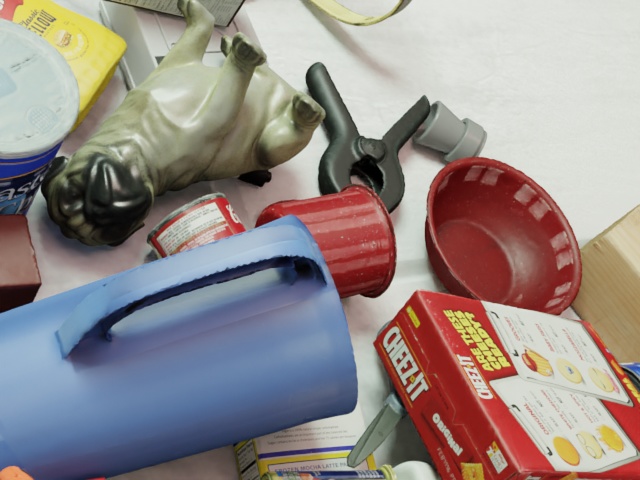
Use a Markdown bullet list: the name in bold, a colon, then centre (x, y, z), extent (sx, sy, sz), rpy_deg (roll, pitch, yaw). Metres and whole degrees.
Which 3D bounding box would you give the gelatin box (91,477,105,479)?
- **gelatin box**: centre (-0.168, 0.175, 0.621), extent (0.073, 0.089, 0.030), rpy_deg (0, 53, -31)

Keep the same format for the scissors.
- **scissors**: centre (0.050, 0.108, 0.805), extent (0.096, 0.016, 0.201), rpy_deg (51, 30, 20)

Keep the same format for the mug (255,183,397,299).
- **mug**: centre (-0.006, 0.001, 0.837), extent (0.081, 0.093, 0.117), rpy_deg (-11, 38, -30)

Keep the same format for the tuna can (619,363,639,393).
- **tuna can**: centre (0.258, 0.146, 0.898), extent (0.033, 0.086, 0.086), rpy_deg (1, 61, -32)

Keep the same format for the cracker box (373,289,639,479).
- **cracker box**: centre (0.162, 0.130, 0.811), extent (0.213, 0.072, 0.164), rpy_deg (11, 38, -38)

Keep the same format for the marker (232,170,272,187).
- **marker**: centre (-0.095, -0.064, 0.862), extent (0.121, 0.020, 0.020), rpy_deg (13, 56, -24)

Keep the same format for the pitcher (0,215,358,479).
- **pitcher**: centre (-0.106, 0.072, 0.649), extent (0.242, 0.145, 0.149), rpy_deg (-16, 106, -15)

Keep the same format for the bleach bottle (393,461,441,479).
- **bleach bottle**: centre (0.165, 0.232, 0.806), extent (0.250, 0.068, 0.102), rpy_deg (13, 55, -27)

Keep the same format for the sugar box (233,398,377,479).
- **sugar box**: centre (-0.005, 0.178, 0.747), extent (0.093, 0.048, 0.176), rpy_deg (2, 58, -28)

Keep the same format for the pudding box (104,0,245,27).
- **pudding box**: centre (-0.105, -0.214, 0.826), extent (0.113, 0.090, 0.039), rpy_deg (9, 59, -27)

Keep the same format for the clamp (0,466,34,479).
- **clamp**: centre (-0.161, 0.227, 0.567), extent (0.164, 0.036, 0.210), rpy_deg (-19, 110, -34)

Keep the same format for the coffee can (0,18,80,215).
- **coffee can**: centre (-0.227, -0.063, 0.700), extent (0.102, 0.141, 0.103), rpy_deg (15, 55, -23)

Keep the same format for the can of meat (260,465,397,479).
- **can of meat**: centre (0.006, 0.195, 0.674), extent (0.083, 0.058, 0.102), rpy_deg (3, 60, -16)

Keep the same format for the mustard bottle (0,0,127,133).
- **mustard bottle**: centre (-0.248, -0.165, 0.807), extent (0.191, 0.058, 0.096), rpy_deg (32, 50, -10)

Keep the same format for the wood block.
- **wood block**: centre (0.321, 0.076, 0.976), extent (0.090, 0.091, 0.206), rpy_deg (-33, 81, -39)

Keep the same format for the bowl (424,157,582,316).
- **bowl**: centre (0.149, 0.008, 0.938), extent (0.162, 0.055, 0.162), rpy_deg (15, 55, -23)

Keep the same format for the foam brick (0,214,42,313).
- **foam brick**: centre (-0.219, 0.024, 0.693), extent (0.051, 0.078, 0.053), rpy_deg (-4, 64, -31)

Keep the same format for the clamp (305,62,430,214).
- **clamp**: centre (0.048, -0.076, 0.939), extent (0.120, 0.039, 0.171), rpy_deg (4, 64, -14)

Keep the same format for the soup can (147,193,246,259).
- **soup can**: centre (-0.073, 0.026, 0.786), extent (0.068, 0.069, 0.102), rpy_deg (-24, 76, -39)
